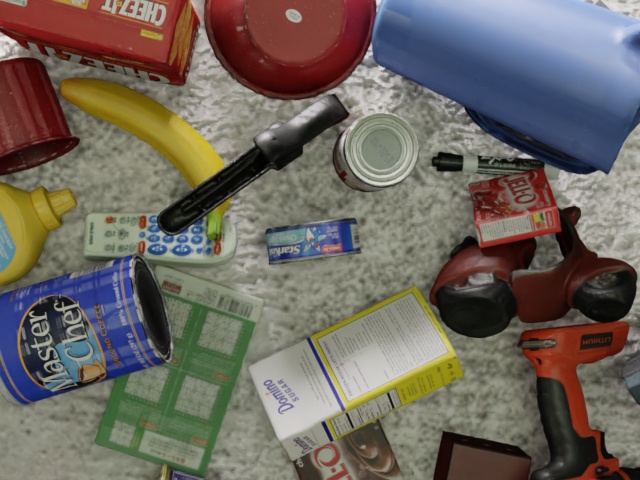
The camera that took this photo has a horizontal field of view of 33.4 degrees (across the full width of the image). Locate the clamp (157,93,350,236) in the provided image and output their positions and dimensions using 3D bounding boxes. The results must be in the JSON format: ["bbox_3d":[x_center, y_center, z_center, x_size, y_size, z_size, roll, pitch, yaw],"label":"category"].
[{"bbox_3d":[-0.033,-0.084,0.926,0.209,0.165,0.036,-38,95,-39],"label":"clamp"}]

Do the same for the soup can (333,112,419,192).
[{"bbox_3d":[0.049,-0.078,0.963,0.068,0.102,0.068,0,91,-4],"label":"soup can"}]

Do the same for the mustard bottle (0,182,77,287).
[{"bbox_3d":[-0.310,0.000,0.962,0.191,0.058,0.096,-25,83,-3],"label":"mustard bottle"}]

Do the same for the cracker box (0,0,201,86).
[{"bbox_3d":[-0.190,-0.185,0.890,0.164,0.214,0.072,14,92,-4],"label":"cracker box"}]

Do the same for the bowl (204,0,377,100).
[{"bbox_3d":[-0.024,-0.205,0.964,0.162,0.055,0.162,-1,103,-6],"label":"bowl"}]

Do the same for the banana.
[{"bbox_3d":[-0.145,-0.089,0.972,0.198,0.069,0.037,43,131,-3],"label":"banana"}]

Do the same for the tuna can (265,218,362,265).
[{"bbox_3d":[-0.006,0.001,0.970,0.086,0.086,0.034,-7,90,-4],"label":"tuna can"}]

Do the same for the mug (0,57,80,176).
[{"bbox_3d":[-0.281,-0.107,0.955,0.117,0.093,0.081,-23,87,33],"label":"mug"}]

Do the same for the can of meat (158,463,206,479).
[{"bbox_3d":[-0.119,0.267,0.978,0.084,0.057,0.102,18,98,-7],"label":"can of meat"}]

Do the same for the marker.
[{"bbox_3d":[0.166,-0.071,1.014,0.121,0.020,0.020,4,91,-4],"label":"marker"}]

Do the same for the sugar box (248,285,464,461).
[{"bbox_3d":[0.032,0.120,0.973,0.176,0.093,0.048,-27,137,-1],"label":"sugar box"}]

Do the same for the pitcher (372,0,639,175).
[{"bbox_3d":[0.172,-0.156,0.945,0.243,0.144,0.149,24,103,14],"label":"pitcher"}]

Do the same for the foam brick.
[{"bbox_3d":[0.152,0.216,1.001,0.078,0.053,0.051,12,90,-5],"label":"foam brick"}]

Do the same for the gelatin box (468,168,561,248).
[{"bbox_3d":[0.176,-0.031,0.974,0.073,0.089,0.030,-12,116,10],"label":"gelatin box"}]

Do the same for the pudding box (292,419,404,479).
[{"bbox_3d":[0.024,0.210,0.999,0.090,0.039,0.113,-22,92,-3],"label":"pudding box"}]

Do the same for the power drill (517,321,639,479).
[{"bbox_3d":[0.255,0.171,0.987,0.184,0.057,0.187,-1,82,-33],"label":"power drill"}]

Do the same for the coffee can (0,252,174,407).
[{"bbox_3d":[-0.212,0.079,0.940,0.140,0.103,0.103,-17,92,3],"label":"coffee can"}]
